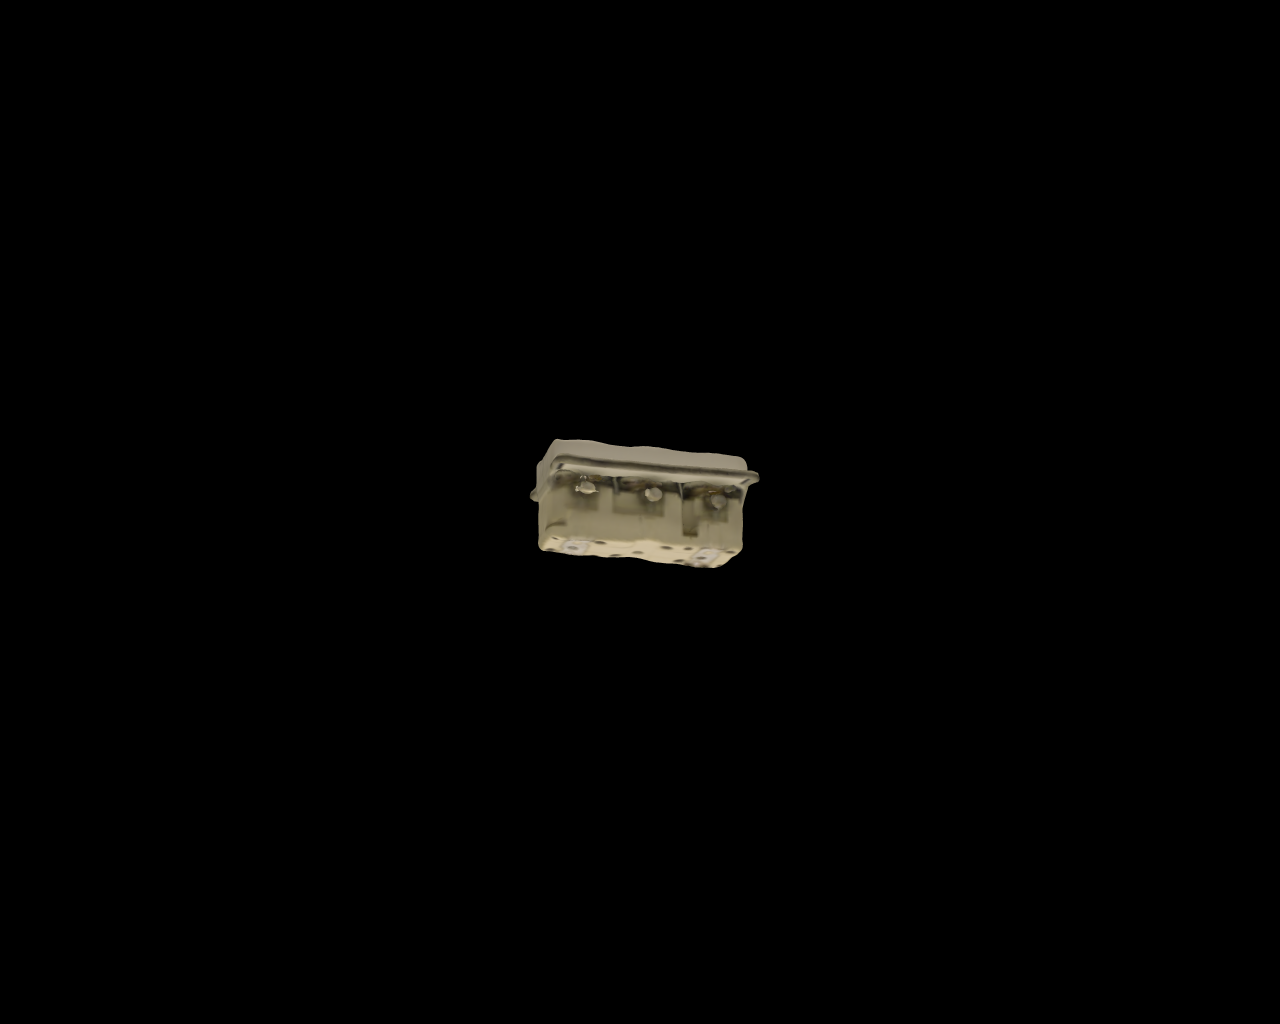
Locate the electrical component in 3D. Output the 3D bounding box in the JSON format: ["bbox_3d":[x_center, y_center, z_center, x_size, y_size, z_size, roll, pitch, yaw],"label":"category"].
[{"bbox_3d":[0.001,-0.003,0.650,0.121,0.063,0.078,6,-19,-16],"label":"electrical component"}]
